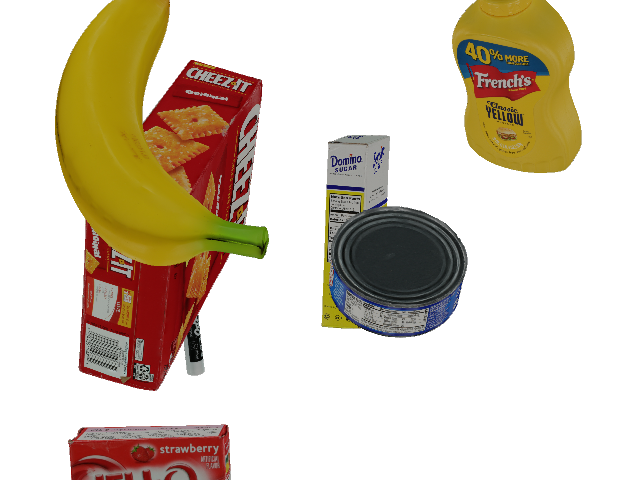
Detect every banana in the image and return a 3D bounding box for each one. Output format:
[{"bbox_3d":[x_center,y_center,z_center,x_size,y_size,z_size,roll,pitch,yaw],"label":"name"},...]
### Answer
[{"bbox_3d":[-0.081,-0.051,0.465,0.069,0.037,0.198,-7,46,-19],"label":"banana"}]

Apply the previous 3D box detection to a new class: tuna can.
[{"bbox_3d":[0.048,0.020,0.676,0.086,0.086,0.034,0,-44,-4],"label":"tuna can"}]

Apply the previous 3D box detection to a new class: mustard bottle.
[{"bbox_3d":[0.154,-0.140,0.848,0.096,0.058,0.191,20,-33,31],"label":"mustard bottle"}]

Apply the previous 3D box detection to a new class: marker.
[{"bbox_3d":[-0.136,0.082,1.112,0.020,0.121,0.020,-4,17,1],"label":"marker"}]

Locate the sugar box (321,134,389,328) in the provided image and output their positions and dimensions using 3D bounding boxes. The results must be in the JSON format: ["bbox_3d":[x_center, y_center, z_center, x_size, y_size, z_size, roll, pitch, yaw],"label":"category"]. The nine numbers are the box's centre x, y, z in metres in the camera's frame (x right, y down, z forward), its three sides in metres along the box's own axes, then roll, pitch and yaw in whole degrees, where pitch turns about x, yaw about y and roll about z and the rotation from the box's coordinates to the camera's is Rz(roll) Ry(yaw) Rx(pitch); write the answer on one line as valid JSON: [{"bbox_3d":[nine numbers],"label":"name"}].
[{"bbox_3d":[0.034,-0.011,1.021,0.048,0.176,0.093,2,10,16],"label":"sugar box"}]

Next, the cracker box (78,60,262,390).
[{"bbox_3d":[-0.110,-0.016,0.820,0.072,0.164,0.213,16,37,6],"label":"cracker box"}]

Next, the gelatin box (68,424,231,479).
[{"bbox_3d":[-0.095,0.144,0.604,0.089,0.073,0.030,-2,6,2],"label":"gelatin box"}]
